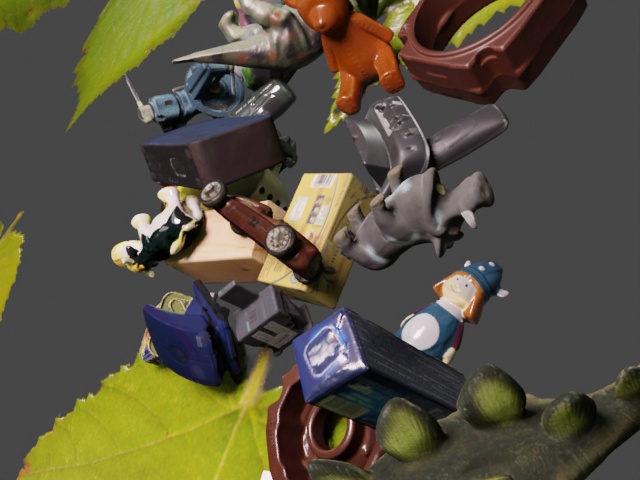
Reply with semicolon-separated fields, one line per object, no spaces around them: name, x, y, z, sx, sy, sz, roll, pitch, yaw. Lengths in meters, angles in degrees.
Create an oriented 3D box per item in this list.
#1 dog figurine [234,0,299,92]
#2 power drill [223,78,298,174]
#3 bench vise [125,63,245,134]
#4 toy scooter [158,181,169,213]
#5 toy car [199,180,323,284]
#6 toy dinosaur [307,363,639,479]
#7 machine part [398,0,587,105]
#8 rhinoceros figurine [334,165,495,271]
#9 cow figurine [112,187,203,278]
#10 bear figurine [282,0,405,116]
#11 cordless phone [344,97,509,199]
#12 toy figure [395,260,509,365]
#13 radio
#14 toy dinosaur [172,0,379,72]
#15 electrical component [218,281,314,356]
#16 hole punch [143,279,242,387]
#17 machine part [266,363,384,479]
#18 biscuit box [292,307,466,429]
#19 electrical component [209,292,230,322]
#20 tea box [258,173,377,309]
dog figurine;-0.126;-0.404;1.006;0.191;0.219;0.109;-51;37;2
power drill;-0.125;-0.170;0.959;0.232;0.086;0.207;-41;35;14
bench vise;-0.230;-0.287;1.019;0.241;0.223;0.128;-22;81;57
toy scooter;-0.278;-0.148;1.056;0.135;0.075;0.184;125;147;-50
toy car;-0.072;-0.016;0.661;0.202;0.089;0.053;34;84;38
toy dinosaur;0.121;0.171;0.392;0.471;0.198;0.105;-42;45;16
machine part;0.216;-0.288;0.704;0.201;0.087;0.201;-53;40;-1
rhinoceros figurine;0.104;-0.021;0.611;0.190;0.112;0.073;-34;14;39
cow figurine;-0.247;0.005;0.815;0.167;0.068;0.098;-41;49;17
bear figurine;0.034;-0.305;0.803;0.120;0.195;0.132;-20;52;30
cordless phone;0.136;-0.144;0.700;0.184;0.088;0.147;-28;45;12
toy figure;0.132;0.080;0.554;0.064;0.057;0.154;40;91;11
radio;-0.169;-0.132;0.803;0.131;0.073;0.230;-29;24;-31
toy dinosaur;-0.036;-0.363;0.896;0.405;0.192;0.131;-40;3;8
electrical component;-0.072;0.096;0.684;0.075;0.119;0.048;-36;45;16
hole punch;-0.168;0.132;0.716;0.092;0.142;0.116;-23;38;-27
machine part;0.019;0.202;0.574;0.179;0.056;0.179;-24;50;31
biscuit box;0.066;0.127;0.467;0.059;0.202;0.063;-38;42;20
electrical component;-0.167;0.123;0.828;0.063;0.021;0.094;-10;56;39
tea box;-0.001;-0.002;0.723;0.098;0.068;0.169;9;70;46
